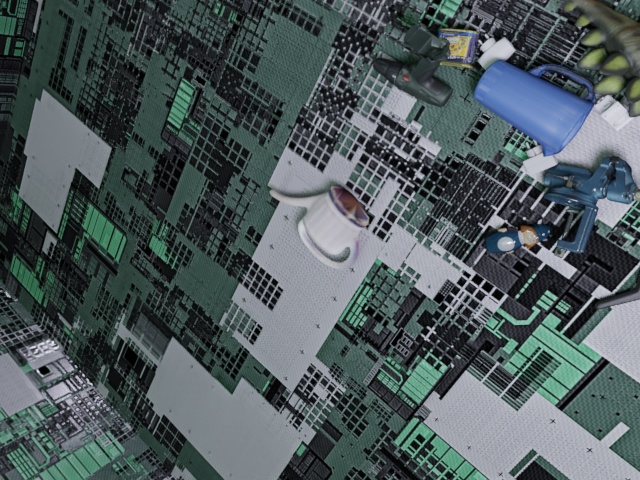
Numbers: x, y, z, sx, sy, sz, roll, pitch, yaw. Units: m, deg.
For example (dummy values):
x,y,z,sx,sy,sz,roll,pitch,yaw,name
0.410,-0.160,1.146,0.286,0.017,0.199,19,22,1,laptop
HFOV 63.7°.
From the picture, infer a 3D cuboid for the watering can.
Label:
x,y,z,sx,sy,sz,roll,pitch,yaw,name
0.005,-0.077,1.525,0.221,0.350,0.105,-47,-13,28,watering can
